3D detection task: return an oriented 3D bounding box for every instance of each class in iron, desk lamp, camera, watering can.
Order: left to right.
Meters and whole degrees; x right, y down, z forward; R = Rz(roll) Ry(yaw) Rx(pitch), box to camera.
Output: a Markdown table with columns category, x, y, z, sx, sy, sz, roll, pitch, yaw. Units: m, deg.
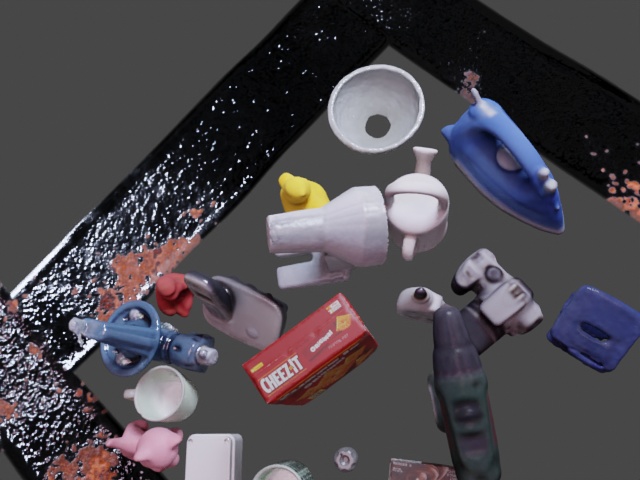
| category | x | y | z | sx | sy | sz | roll | pitch | yaw |
| --- | --- | --- | --- | --- | --- | --- | --- | --- | --- |
| desk lamp | 0.008 | 0.003 | 0.885 | 0.203 | 0.214 | 0.118 | -10 | 73 | 7 |
| watering can | 0.148 | -0.059 | 0.889 | 0.101 | 0.194 | 0.173 | -12 | 73 | 6 |
| camera | 0.246 | 0.105 | 0.875 | 0.137 | 0.101 | 0.143 | -40 | 72 | -3 |
| iron | 0.310 | -0.127 | 0.908 | 0.118 | 0.141 | 0.258 | -37 | 72 | -2 |

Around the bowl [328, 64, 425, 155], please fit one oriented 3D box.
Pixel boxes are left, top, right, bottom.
| category | x | y | z | sx | sy | sz | roll | pitch | yaw |
| --- | --- | --- | --- | --- | --- | --- | --- | --- | --- |
| bowl | 0.100 | -0.217 | 1.004 | 0.167 | 0.075 | 0.167 | -2 | 74 | 9 |

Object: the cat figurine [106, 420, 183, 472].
| category | x | y | z | sx | sy | sz | roll | pitch | yaw |
| --- | --- | --- | --- | --- | --- | --- | --- | --- | --- |
| cat figurine | -0.268 | 0.322 | 0.891 | 0.127 | 0.118 | 0.067 | 4 | 75 | 11 |

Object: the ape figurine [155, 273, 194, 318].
| category | x | y | z | sx | sy | sz | roll | pitch | yaw |
| --- | --- | --- | --- | --- | --- | --- | --- | --- | --- |
| ape figurine | -0.249 | 0.085 | 0.969 | 0.078 | 0.092 | 0.076 | -34 | 72 | -1 |

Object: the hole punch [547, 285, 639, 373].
| category | x | y | z | sx | sy | sz | roll | pitch | yaw |
| --- | --- | --- | --- | --- | --- | --- | --- | --- | --- |
| hole punch | 0.406 | 0.134 | 0.845 | 0.108 | 0.091 | 0.101 | 32 | 82 | 17 |

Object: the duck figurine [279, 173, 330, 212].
| category | x | y | z | sx | sy | sz | roll | pitch | yaw |
| --- | --- | --- | --- | --- | --- | --- | --- | --- | --- |
| duck figurine | -0.031 | -0.075 | 0.980 | 0.077 | 0.086 | 0.104 | -46 | 72 | -5 |

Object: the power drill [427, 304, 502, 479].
| category | x | y | z | sx | sy | sz | roll | pitch | yaw |
| --- | --- | --- | --- | --- | --- | --- | --- | --- | --- |
| power drill | 0.192 | 0.216 | 0.796 | 0.075 | 0.208 | 0.229 | -12 | 73 | 6 |

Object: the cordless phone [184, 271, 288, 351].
| category | x | y | z | sx | sy | sz | roll | pitch | yaw |
| --- | --- | --- | --- | --- | --- | --- | --- | --- | --- |
| cordless phone | -0.133 | 0.105 | 0.895 | 0.147 | 0.185 | 0.094 | 20 | 79 | 15 |

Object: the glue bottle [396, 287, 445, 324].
| category | x | y | z | sx | sy | sz | roll | pitch | yaw |
| --- | --- | --- | --- | --- | --- | --- | --- | --- | --- |
| glue bottle | 0.152 | 0.093 | 0.856 | 0.078 | 0.173 | 0.037 | 13 | 77 | 13 |

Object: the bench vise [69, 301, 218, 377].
| category | x | y | z | sx | sy | sz | roll | pitch | yaw |
| --- | --- | --- | --- | --- | --- | --- | --- | --- | --- |
| bench vise | -0.268 | 0.146 | 0.887 | 0.207 | 0.220 | 0.121 | -7 | 73 | 8 |
